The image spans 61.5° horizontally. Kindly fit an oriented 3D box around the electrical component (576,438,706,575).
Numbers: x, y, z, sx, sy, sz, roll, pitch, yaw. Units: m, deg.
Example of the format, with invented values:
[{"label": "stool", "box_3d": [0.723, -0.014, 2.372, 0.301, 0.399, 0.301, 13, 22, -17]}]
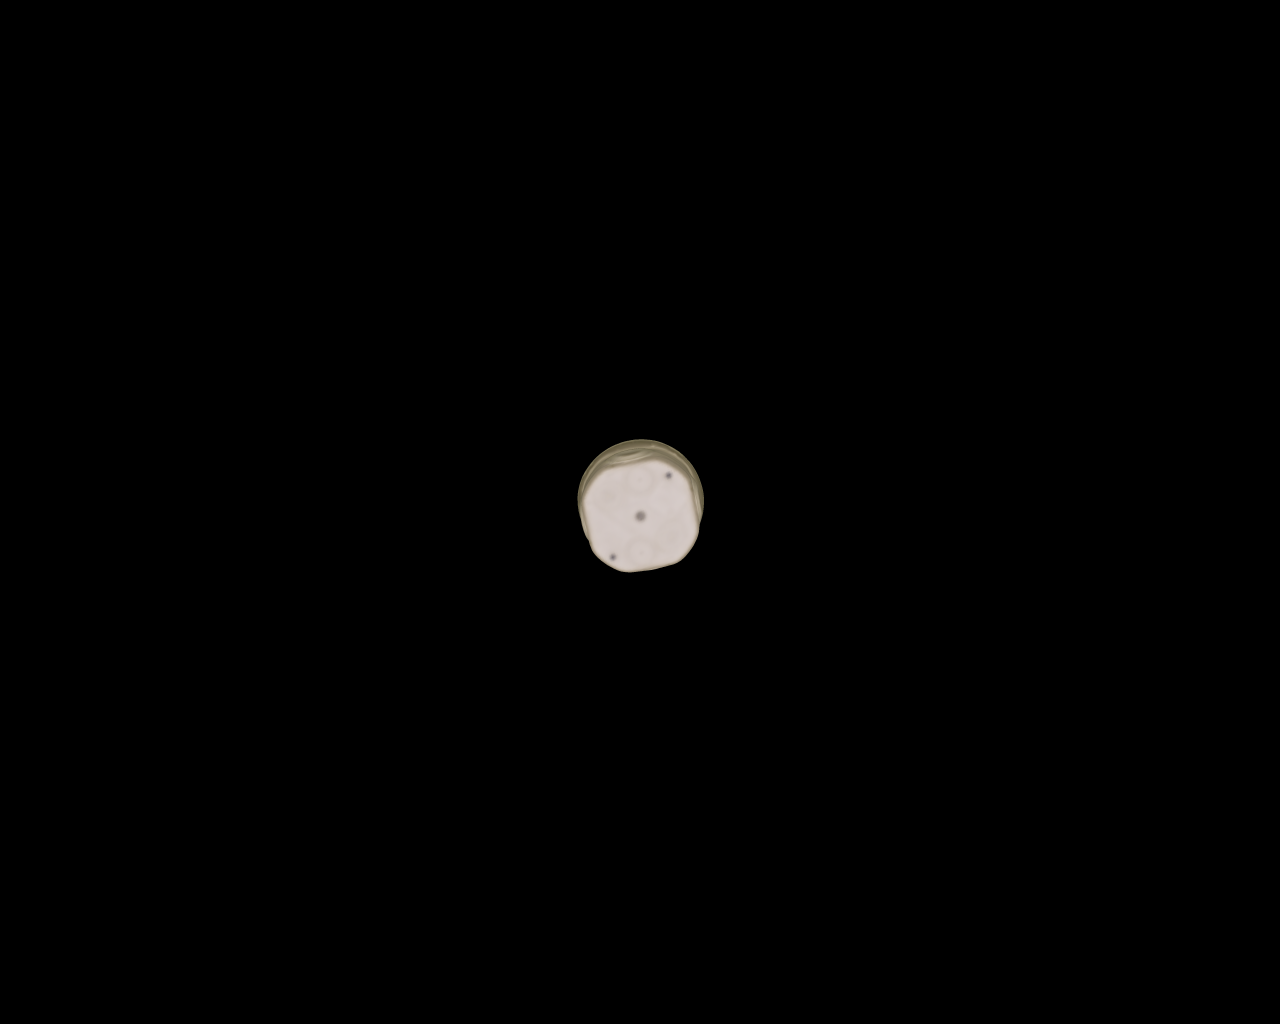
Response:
[{"label": "electrical component", "box_3d": [0.001, -0.003, 0.650, 0.080, 0.080, 0.051, 0, 12, 0]}]
